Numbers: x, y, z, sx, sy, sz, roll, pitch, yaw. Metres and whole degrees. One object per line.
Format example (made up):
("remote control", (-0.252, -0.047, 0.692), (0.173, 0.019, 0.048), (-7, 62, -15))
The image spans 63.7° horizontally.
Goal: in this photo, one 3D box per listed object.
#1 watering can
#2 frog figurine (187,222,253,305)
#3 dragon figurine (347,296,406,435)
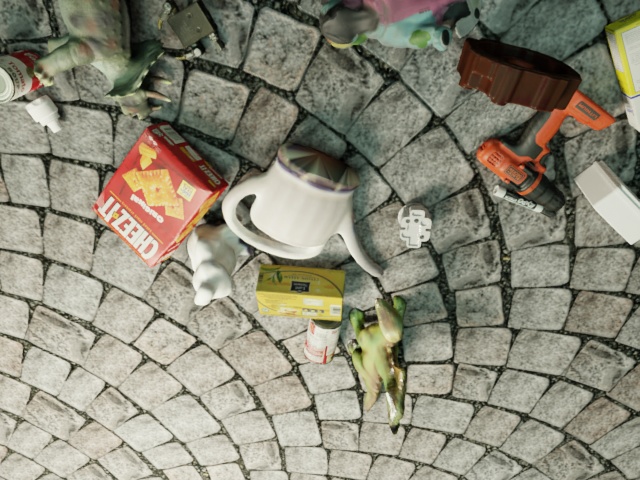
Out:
("watering can", (0.003, -0.047, 0.937), (0.346, 0.106, 0.220), (17, 123, -18))
("frog figurine", (-0.206, 0.050, 0.963), (0.123, 0.163, 0.134), (23, 149, 4))
("dragon figurine", (0.120, 0.269, 1.019), (0.122, 0.248, 0.402), (-1, 117, 1))
